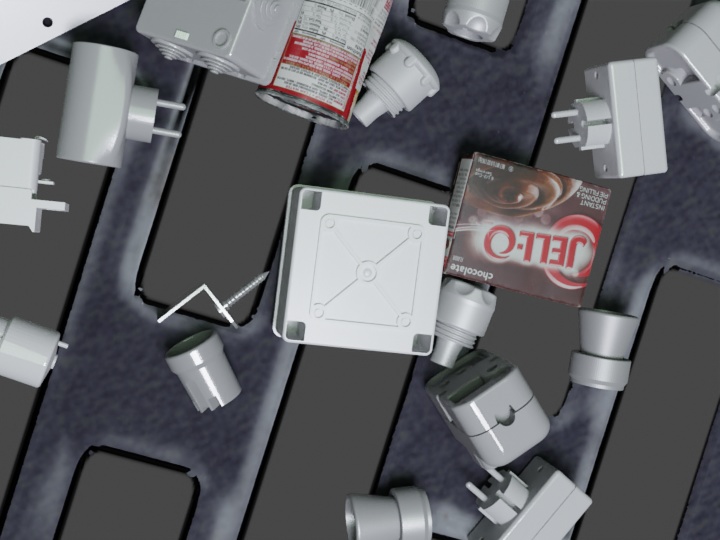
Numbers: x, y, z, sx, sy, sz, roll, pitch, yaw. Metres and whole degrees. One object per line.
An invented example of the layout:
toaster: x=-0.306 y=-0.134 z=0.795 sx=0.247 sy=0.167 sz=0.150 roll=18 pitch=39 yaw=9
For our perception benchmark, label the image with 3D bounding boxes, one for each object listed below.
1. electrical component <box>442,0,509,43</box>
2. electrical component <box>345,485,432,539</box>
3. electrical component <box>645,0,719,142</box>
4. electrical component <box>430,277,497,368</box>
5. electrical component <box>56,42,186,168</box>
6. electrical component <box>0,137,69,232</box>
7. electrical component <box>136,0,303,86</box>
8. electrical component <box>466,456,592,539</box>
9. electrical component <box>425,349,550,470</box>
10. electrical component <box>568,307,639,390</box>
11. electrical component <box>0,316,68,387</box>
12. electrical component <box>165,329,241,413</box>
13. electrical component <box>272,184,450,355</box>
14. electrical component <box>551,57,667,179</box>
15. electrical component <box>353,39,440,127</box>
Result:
electrical component: x=0.085 y=-0.196 z=0.763 sx=0.043 sy=0.043 sz=0.062 roll=17 pitch=89 yaw=-12
electrical component: x=0.020 y=0.181 z=0.778 sx=0.055 sy=0.045 sz=0.045 roll=-4 pitch=95 yaw=-11
electrical component: x=0.268 y=-0.149 z=0.798 sx=0.059 sy=0.054 sz=0.095 roll=-44 pitch=101 yaw=-5
electrical component: x=0.070 y=0.039 z=0.778 sx=0.043 sy=0.043 sz=0.062 roll=21 pitch=91 yaw=-12
electrical component: x=-0.158 y=-0.106 z=0.720 sx=0.079 sy=0.044 sz=0.077 roll=9 pitch=93 yaw=-12
electrical component: x=-0.234 y=-0.058 z=0.710 sx=0.081 sy=0.042 sz=0.063 roll=6 pitch=92 yaw=-12
electrical component: x=-0.090 y=-0.178 z=0.704 sx=0.100 sy=0.048 sz=0.099 roll=21 pitch=90 yaw=29
electrical component: x=0.112 y=0.173 z=0.795 sx=0.076 sy=0.047 sz=0.083 roll=42 pitch=86 yaw=-11
electrical component: x=0.091 y=0.099 z=0.760 sx=0.054 sy=0.095 sz=0.059 roll=-33 pitch=100 yaw=-7
electrical component: x=0.181 y=0.058 z=0.801 sx=0.045 sy=0.045 sz=0.055 roll=9 pitch=93 yaw=-12
electrical component: x=-0.238 y=0.050 z=0.718 sx=0.078 sy=0.040 sz=0.040 roll=21 pitch=90 yaw=-13
electrical component: x=-0.108 y=0.070 z=0.747 sx=0.040 sy=0.040 sz=0.046 roll=-27 pitch=104 yaw=-8
electrical component: x=0.000 y=0.000 z=0.754 sx=0.109 sy=0.056 sz=0.108 roll=6 pitch=93 yaw=-12
electrical component: x=0.176 y=-0.108 z=0.786 sx=0.076 sy=0.047 sz=0.083 roll=-8 pitch=96 yaw=-10
electrical component: x=0.021 y=-0.127 z=0.756 sx=0.062 sy=0.048 sz=0.048 roll=-42 pitch=101 yaw=2
